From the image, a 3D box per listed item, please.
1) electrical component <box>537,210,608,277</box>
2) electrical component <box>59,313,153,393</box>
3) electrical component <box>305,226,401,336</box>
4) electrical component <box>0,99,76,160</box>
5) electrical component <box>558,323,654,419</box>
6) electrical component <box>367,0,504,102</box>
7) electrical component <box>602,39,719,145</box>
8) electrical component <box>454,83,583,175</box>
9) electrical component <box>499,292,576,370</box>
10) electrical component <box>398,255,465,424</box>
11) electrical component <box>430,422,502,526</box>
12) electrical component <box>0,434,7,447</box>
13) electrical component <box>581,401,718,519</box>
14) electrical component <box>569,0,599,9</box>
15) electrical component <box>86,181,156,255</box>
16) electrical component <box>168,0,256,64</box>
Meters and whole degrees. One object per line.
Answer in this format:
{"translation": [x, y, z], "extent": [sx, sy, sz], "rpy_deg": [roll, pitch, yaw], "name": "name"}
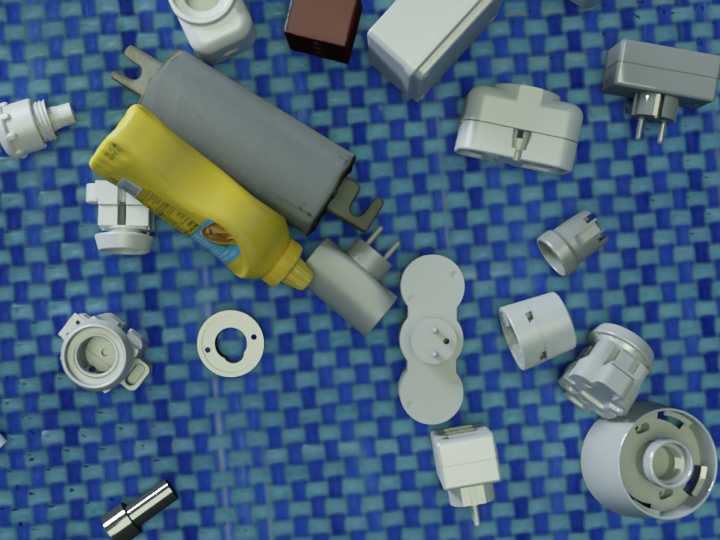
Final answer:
{"translation": [0.177, -0.023, 0.894], "extent": [0.046, 0.040, 0.040], "rpy_deg": [-36, 91, -6], "name": "electrical component"}
{"translation": [-0.211, 0.068, 0.880], "extent": [0.078, 0.057, 0.058], "rpy_deg": [38, 90, -1], "name": "electrical component"}
{"translation": [0.000, 0.000, 0.889], "extent": [0.077, 0.043, 0.079], "rpy_deg": [40, 90, -1], "name": "electrical component"}
{"translation": [-0.266, -0.120, 0.885], "extent": [0.062, 0.048, 0.048], "rpy_deg": [-18, 91, -8], "name": "electrical component"}
{"translation": [0.204, 0.081, 0.880], "extent": [0.058, 0.078, 0.057], "rpy_deg": [37, 71, -1], "name": "electrical component"}
{"translation": [0.060, -0.197, 0.855], "extent": [0.056, 0.109, 0.108], "rpy_deg": [42, 90, 2], "name": "electrical component"}
{"translation": [0.245, -0.143, 0.888], "extent": [0.083, 0.047, 0.075], "rpy_deg": [10, 91, -1], "name": "electrical component"}
{"translation": [0.131, -0.117, 0.884], "extent": [0.095, 0.054, 0.059], "rpy_deg": [12, 90, -1], "name": "electrical component"}
{"translation": [0.147, 0.049, 0.887], "extent": [0.047, 0.055, 0.055], "rpy_deg": [-20, 91, -4], "name": "electrical component"}
{"translation": [0.058, 0.057, 0.875], "extent": [0.052, 0.074, 0.138], "rpy_deg": [1, 91, -1], "name": "electrical component"}
{"translation": [0.089, 0.170, 0.881], "extent": [0.047, 0.066, 0.076], "rpy_deg": [-10, 90, -1], "name": "electrical component"}
{"translation": [-0.322, 0.137, 0.889], "extent": [0.040, 0.040, 0.046], "rpy_deg": [-43, 97, 0], "name": "electrical component"}
{"translation": [0.243, 0.159, 0.895], "extent": [0.099, 0.064, 0.099], "rpy_deg": [1, 85, -14], "name": "electrical component"}
{"translation": [0.166, -0.276, 0.881], "extent": [0.113, 0.057, 0.078], "rpy_deg": [29, 90, -1], "name": "electrical component"}
{"translation": [-0.193, -0.042, 0.886], "extent": [0.066, 0.048, 0.055], "rpy_deg": [1, 83, -1], "name": "electrical component"}
{"translation": [-0.126, -0.222, 0.877], "extent": [0.054, 0.059, 0.095], "rpy_deg": [-25, 91, 0], "name": "electrical component"}
